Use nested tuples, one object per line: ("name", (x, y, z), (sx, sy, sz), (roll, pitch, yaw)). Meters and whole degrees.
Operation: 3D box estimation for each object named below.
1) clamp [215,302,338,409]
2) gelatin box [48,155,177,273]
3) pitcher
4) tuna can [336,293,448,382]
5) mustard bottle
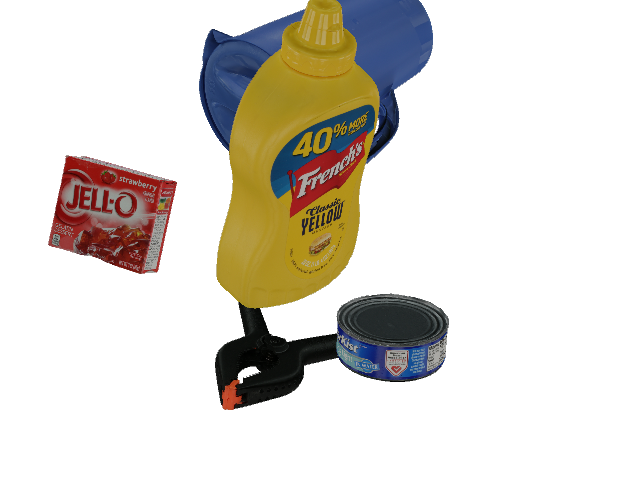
("clamp", (-0.041, 0.122, 1.143), (0.165, 0.036, 0.209), (13, 26, 12))
("gelatin box", (-0.161, -0.021, 0.822), (0.089, 0.073, 0.030), (16, 7, 19))
("pitcher", (0.012, -0.166, 1.068), (0.145, 0.149, 0.242), (15, 36, 38))
("tuna can", (0.054, 0.074, 0.818), (0.086, 0.034, 0.086), (2, 22, -1))
("mustard bottle", (-0.010, -0.053, 0.623), (0.096, 0.192, 0.058), (-24, 50, -34))
